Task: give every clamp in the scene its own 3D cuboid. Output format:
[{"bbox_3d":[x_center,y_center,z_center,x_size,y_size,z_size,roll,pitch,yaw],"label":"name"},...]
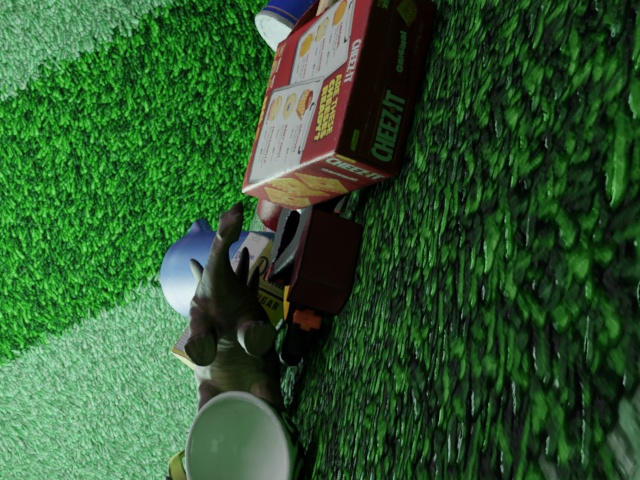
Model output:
[{"bbox_3d":[-0.019,0.087,1.098,0.171,0.039,0.120,-73,-7,-83],"label":"clamp"},{"bbox_3d":[-0.006,-0.049,1.103,0.210,0.036,0.164,-62,24,27],"label":"clamp"}]

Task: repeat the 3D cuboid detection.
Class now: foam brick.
[{"bbox_3d":[0.004,0.021,0.996,0.053,0.051,0.078,114,170,-59],"label":"foam brick"}]

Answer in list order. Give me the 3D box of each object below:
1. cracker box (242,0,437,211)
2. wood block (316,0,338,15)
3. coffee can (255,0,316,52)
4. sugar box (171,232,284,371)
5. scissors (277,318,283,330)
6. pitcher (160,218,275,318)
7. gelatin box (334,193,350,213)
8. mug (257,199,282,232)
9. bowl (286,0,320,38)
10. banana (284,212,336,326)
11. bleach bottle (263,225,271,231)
[{"bbox_3d":[0.013,-0.125,0.978,0.214,0.072,0.164,-14,60,63],"label":"cracker box"},{"bbox_3d":[0.061,-0.288,1.077,0.090,0.090,0.206,126,159,-69],"label":"wood block"},{"bbox_3d":[0.007,-0.276,1.246,0.140,0.103,0.103,-51,2,-11],"label":"coffee can"},{"bbox_3d":[-0.094,0.088,1.284,0.048,0.093,0.176,21,71,44],"label":"sugar box"},{"bbox_3d":[-0.073,0.149,1.506,0.202,0.016,0.096,174,109,-83],"label":"scissors"},{"bbox_3d":[-0.117,0.058,1.451,0.145,0.149,0.243,-54,19,-18],"label":"pitcher"},{"bbox_3d":[0.025,-0.085,1.167,0.073,0.030,0.089,-83,11,-52],"label":"gelatin box"},{"bbox_3d":[-0.032,-0.052,1.363,0.117,0.093,0.082,-115,30,-44],"label":"mug"},{"bbox_3d":[0.022,-0.199,1.165,0.162,0.055,0.162,-41,-22,-21],"label":"bowl"},{"bbox_3d":[-0.007,0.003,1.222,0.069,0.037,0.198,58,-134,-74],"label":"banana"},{"bbox_3d":[-0.058,0.002,1.540,0.102,0.068,0.251,-93,17,-59],"label":"bleach bottle"}]
